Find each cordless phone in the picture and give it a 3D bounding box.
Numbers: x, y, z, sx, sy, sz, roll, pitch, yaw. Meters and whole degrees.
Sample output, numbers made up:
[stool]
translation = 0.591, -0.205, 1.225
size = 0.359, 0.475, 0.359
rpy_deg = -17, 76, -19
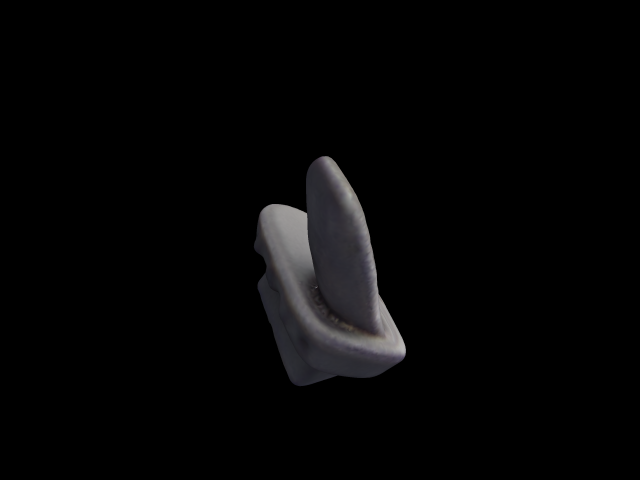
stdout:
[cordless phone]
translation = 0.004, 0.001, 0.400
size = 0.094, 0.185, 0.147
rpy_deg = -17, 48, -16
